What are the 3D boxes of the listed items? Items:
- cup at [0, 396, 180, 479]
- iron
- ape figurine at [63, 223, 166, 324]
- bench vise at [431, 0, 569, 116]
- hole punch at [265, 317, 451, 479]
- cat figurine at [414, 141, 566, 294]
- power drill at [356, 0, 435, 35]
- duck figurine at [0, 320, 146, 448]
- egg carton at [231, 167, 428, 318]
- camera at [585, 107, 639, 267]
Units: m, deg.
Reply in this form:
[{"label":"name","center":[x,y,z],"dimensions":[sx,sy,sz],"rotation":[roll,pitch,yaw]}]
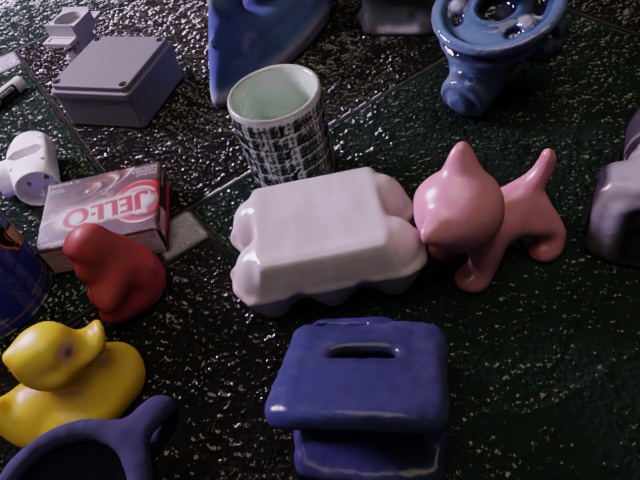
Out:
[{"label":"cup","center":[-0.115,0.152,0.329],"dimensions":[0.091,0.095,0.118],"rotation":[24,58,29]},{"label":"iron","center":[-0.077,-0.290,0.675],"dimensions":[0.118,0.142,0.258],"rotation":[12,53,22]},{"label":"ape figurine","center":[-0.170,0.021,0.457],"dimensions":[0.076,0.092,0.077],"rotation":[-12,48,2]},{"label":"bench vise","center":[0.175,-0.255,0.537],"dimensions":[0.121,0.220,0.207],"rotation":[11,53,21]},{"label":"hole punch","center":[0.026,0.088,0.356],"dimensions":[0.108,0.091,0.101],"rotation":[-2,49,11]},{"label":"cat figurine","center":[0.119,-0.024,0.416],"dimensions":[0.128,0.118,0.067],"rotation":[-25,49,-10]},{"label":"power drill","center":[0.092,-0.341,0.638],"dimensions":[0.229,0.209,0.076],"rotation":[6,51,18]},{"label":"duck figurine","center":[-0.186,0.094,0.401],"dimensions":[0.105,0.086,0.077],"rotation":[-28,49,-12]},{"label":"egg carton","center":[0.004,0.002,0.451],"dimensions":[0.150,0.069,0.107],"rotation":[-12,48,2]},{"label":"camera","center":[0.280,-0.053,0.418],"dimensions":[0.142,0.101,0.137],"rotation":[10,52,20]}]
